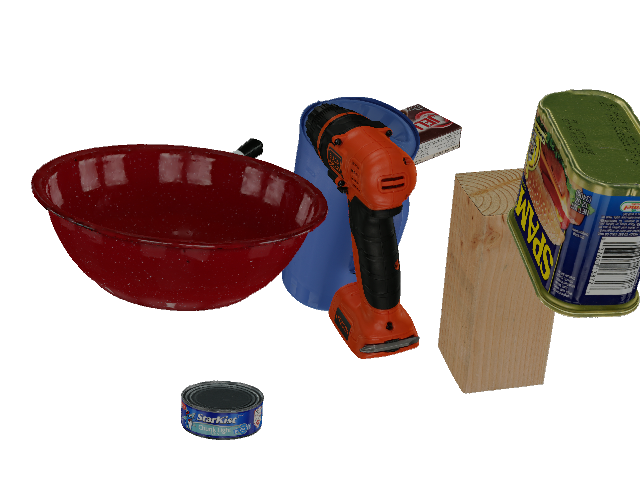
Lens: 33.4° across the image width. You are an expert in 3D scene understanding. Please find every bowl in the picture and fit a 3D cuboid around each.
[{"bbox_3d":[-0.079,-0.004,0.594,0.162,0.055,0.162,7,21,-3],"label":"bowl"}]

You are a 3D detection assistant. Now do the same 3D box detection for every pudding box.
[{"bbox_3d":[0.124,-0.143,1.468,0.113,0.039,0.090,-25,40,-29],"label":"pudding box"}]

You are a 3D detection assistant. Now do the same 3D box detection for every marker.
[{"bbox_3d":[-0.099,-0.065,1.025,0.020,0.020,0.120,0,31,49],"label":"marker"}]

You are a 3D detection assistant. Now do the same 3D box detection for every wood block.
[{"bbox_3d":[0.179,0.041,1.068,0.090,0.206,0.090,-5,30,-11],"label":"wood block"}]

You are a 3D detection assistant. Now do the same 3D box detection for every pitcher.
[{"bbox_3d":[0.029,-0.029,1.222,0.145,0.243,0.149,18,41,6],"label":"pitcher"}]

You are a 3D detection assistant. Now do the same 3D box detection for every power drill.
[{"bbox_3d":[0.031,-0.012,0.881,0.057,0.188,0.184,-11,23,-11],"label":"power drill"}]

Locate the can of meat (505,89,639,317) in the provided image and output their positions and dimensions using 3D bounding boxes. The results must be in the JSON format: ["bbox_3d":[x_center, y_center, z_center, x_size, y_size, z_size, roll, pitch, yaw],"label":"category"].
[{"bbox_3d":[0.144,-0.023,0.581,0.057,0.084,0.102,0,38,-7],"label":"can of meat"}]

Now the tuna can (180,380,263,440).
[{"bbox_3d":[-0.102,0.176,1.109,0.086,0.034,0.086,3,12,-1],"label":"tuna can"}]
